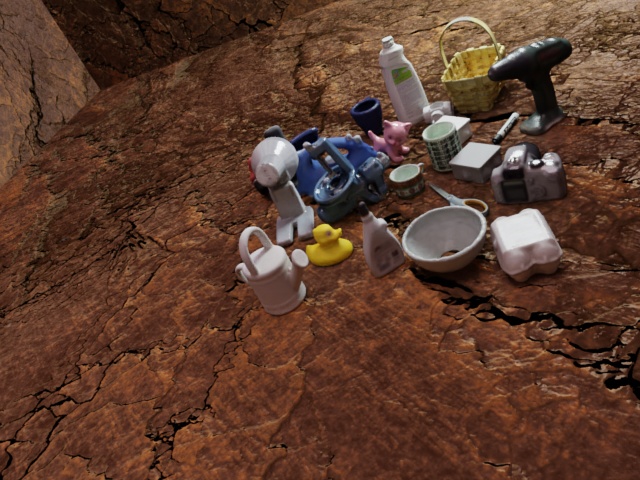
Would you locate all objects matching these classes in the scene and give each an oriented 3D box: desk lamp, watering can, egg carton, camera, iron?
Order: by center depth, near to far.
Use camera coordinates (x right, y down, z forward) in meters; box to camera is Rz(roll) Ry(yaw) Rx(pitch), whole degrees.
[{"bbox_3d":[0.372,0.006,1.046,0.107,0.070,0.150,-18,34,12],"label":"egg carton"},{"bbox_3d":[-0.103,0.054,1.189,0.172,0.194,0.101,-19,34,11],"label":"watering can"},{"bbox_3d":[0.436,-0.155,1.195,0.142,0.101,0.137,-3,40,31],"label":"camera"},{"bbox_3d":[-0.095,-0.129,1.415,0.118,0.214,0.203,-20,34,10],"label":"desk lamp"},{"bbox_3d":[0.042,-0.212,1.503,0.258,0.142,0.118,-19,34,12],"label":"iron"}]

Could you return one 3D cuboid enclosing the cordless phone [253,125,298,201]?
[{"bbox_3d":[-0.133,-0.217,1.587,0.147,0.185,0.094,-32,34,-8],"label":"cordless phone"}]

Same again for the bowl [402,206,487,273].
[{"bbox_3d":[0.249,0.010,1.119,0.167,0.075,0.167,-18,34,13],"label":"bowl"}]

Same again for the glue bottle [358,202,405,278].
[{"bbox_3d":[0.112,-0.007,1.146,0.078,0.173,0.037,-31,34,-6],"label":"glue bottle"}]

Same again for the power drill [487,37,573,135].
[{"bbox_3d":[0.497,-0.358,1.332,0.230,0.209,0.075,-36,35,-14],"label":"power drill"}]

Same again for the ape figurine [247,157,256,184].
[{"bbox_3d":[-0.183,-0.207,1.693,0.075,0.092,0.078,13,50,44],"label":"ape figurine"}]

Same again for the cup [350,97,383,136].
[{"bbox_3d":[0.146,-0.359,1.675,0.091,0.095,0.118,-13,36,20],"label":"cup"}]

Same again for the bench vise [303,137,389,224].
[{"bbox_3d":[0.054,-0.170,1.365,0.208,0.220,0.121,-40,36,-19],"label":"bench vise"}]

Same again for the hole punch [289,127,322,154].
[{"bbox_3d":[-0.053,-0.292,1.722,0.109,0.091,0.100,-32,34,-8],"label":"hole punch"}]

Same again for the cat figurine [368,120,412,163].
[{"bbox_3d":[0.183,-0.269,1.505,0.127,0.118,0.067,5,45,39],"label":"cat figurine"}]

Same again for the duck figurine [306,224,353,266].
[{"bbox_3d":[0.012,0.005,1.277,0.104,0.086,0.077,-14,35,18],"label":"duck figurine"}]
